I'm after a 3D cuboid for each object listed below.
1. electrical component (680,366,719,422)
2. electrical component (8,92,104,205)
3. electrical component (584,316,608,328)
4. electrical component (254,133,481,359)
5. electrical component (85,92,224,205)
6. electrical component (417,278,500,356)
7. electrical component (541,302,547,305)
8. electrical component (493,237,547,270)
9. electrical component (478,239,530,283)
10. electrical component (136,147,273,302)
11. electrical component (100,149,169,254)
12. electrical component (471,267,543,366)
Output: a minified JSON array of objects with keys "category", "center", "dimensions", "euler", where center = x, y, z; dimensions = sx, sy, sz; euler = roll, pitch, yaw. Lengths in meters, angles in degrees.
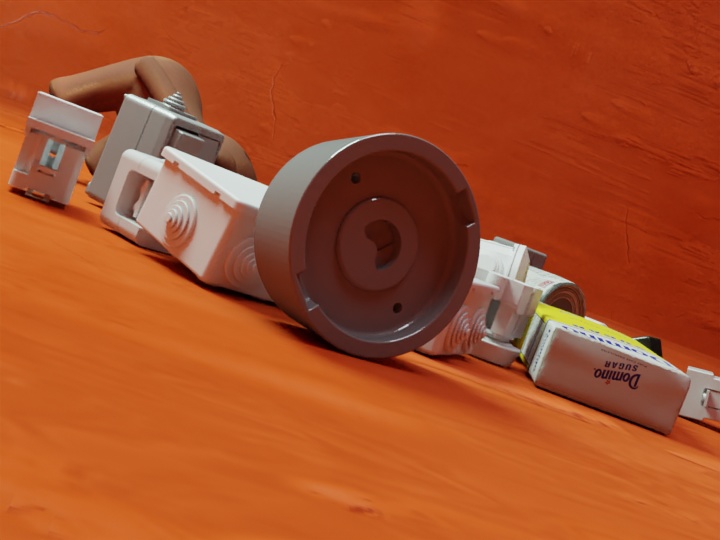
[{"category":"electrical component","center":[0.279,0.100,0.836],"dimensions":[0.055,0.048,0.066],"euler":[14,1,18]},{"category":"electrical component","center":[-0.195,-0.076,0.684],"dimensions":[0.042,0.063,0.081],"euler":[21,4,-16]},{"category":"electrical component","center":[0.203,0.061,1.033],"dimensions":[0.040,0.040,0.078],"euler":[17,5,-43]},{"category":"electrical component","center":[-0.001,-0.015,0.536],"dimensions":[0.108,0.108,0.060],"euler":[18,-2,-32]},{"category":"electrical component","center":[-0.144,-0.082,0.784],"dimensions":[0.061,0.096,0.062],"euler":[27,6,30]},{"category":"electrical component","center":[0.029,0.016,0.661],"dimensions":[0.100,0.048,0.100],"euler":[22,4,21]},{"category":"electrical component","center":[0.127,0.042,0.885],"dimensions":[0.064,0.042,0.081],"euler":[18,4,-25]},{"category":"electrical component","center":[0.136,0.009,1.096],"dimensions":[0.076,0.083,0.047],"euler":[18,4,-34]},{"category":"electrical component","center":[0.095,0.015,0.813],"dimensions":[0.051,0.080,0.080],"euler":[16,3,11]},{"category":"electrical component","center":[-0.066,-0.021,0.604],"dimensions":[0.100,0.048,0.100],"euler":[20,11,-44]},{"category":"electrical component","center":[-0.109,-0.037,0.671],"dimensions":[0.089,0.050,0.056],"euler":[17,6,-43]},{"category":"electrical component","center":[0.091,0.032,0.722],"dimensions":[0.048,0.055,0.066],"euler":[22,4,25]}]
